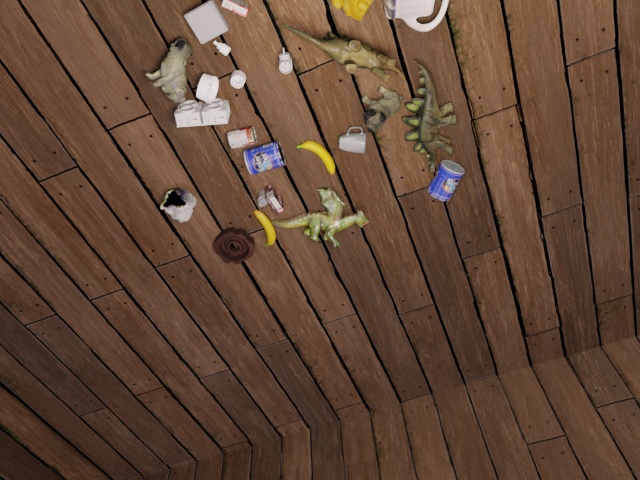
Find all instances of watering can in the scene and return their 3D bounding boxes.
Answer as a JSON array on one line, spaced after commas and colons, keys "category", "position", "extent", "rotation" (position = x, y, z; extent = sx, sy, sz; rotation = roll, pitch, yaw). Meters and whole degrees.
[{"category": "watering can", "position": [0.316, -0.859, 1.694], "extent": [0.224, 0.106, 0.340], "rotation": [-6, 126, 1]}]

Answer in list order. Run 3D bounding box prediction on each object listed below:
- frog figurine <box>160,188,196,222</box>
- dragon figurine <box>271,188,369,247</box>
[{"category": "frog figurine", "position": [-0.578, -0.144, 2.146], "extent": [0.137, 0.124, 0.157], "rotation": [-24, 159, 3]}, {"category": "dragon figurine", "position": [0.007, -0.111, 2.206], "extent": [0.410, 0.123, 0.240], "rotation": [17, 104, 2]}]
